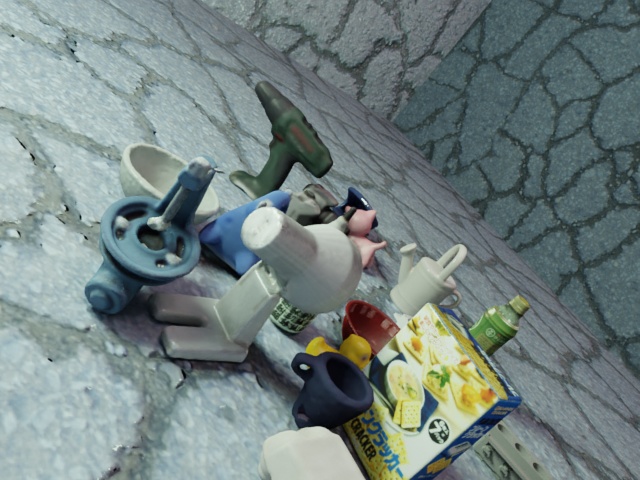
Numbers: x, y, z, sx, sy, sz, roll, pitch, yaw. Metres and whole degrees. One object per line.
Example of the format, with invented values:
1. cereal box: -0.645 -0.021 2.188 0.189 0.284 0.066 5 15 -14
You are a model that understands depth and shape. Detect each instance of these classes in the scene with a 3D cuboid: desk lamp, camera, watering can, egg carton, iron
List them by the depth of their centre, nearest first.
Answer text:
1. egg carton: -0.001 0.274 0.618 0.108 0.069 0.150 14 33 -50
2. desk lamp: -0.072 0.056 0.737 0.204 0.213 0.117 16 31 -49
3. iron: -0.099 -0.035 0.982 0.118 0.141 0.259 40 20 0
4. camera: -0.001 -0.049 1.240 0.137 0.100 0.143 43 20 7
5. watering can: 0.249 0.080 1.277 0.173 0.194 0.100 31 22 -23

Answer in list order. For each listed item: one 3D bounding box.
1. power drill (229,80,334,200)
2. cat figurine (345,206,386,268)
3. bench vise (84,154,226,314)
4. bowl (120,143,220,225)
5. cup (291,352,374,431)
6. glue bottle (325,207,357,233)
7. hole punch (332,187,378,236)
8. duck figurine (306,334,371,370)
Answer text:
1. power drill: -0.095 -0.187 1.207 0.229 0.208 0.076 40 20 -1
2. cat figurine: 0.096 -0.015 1.316 0.127 0.117 0.067 45 21 14
3. bench vise: -0.193 -0.035 0.704 0.122 0.219 0.207 30 22 -25
4. bowl: -0.246 -0.072 0.896 0.168 0.074 0.167 35 21 -15
5. cup: -0.003 0.199 0.732 0.118 0.095 0.091 34 21 -16
6. glue bottle: 0.010 0.004 1.046 0.078 0.173 0.037 21 27 -42
7. hole punch: 0.103 -0.077 1.495 0.108 0.091 0.101 51 23 27
8. duck figurine: 0.036 0.177 0.860 0.104 0.086 0.078 41 20 3
